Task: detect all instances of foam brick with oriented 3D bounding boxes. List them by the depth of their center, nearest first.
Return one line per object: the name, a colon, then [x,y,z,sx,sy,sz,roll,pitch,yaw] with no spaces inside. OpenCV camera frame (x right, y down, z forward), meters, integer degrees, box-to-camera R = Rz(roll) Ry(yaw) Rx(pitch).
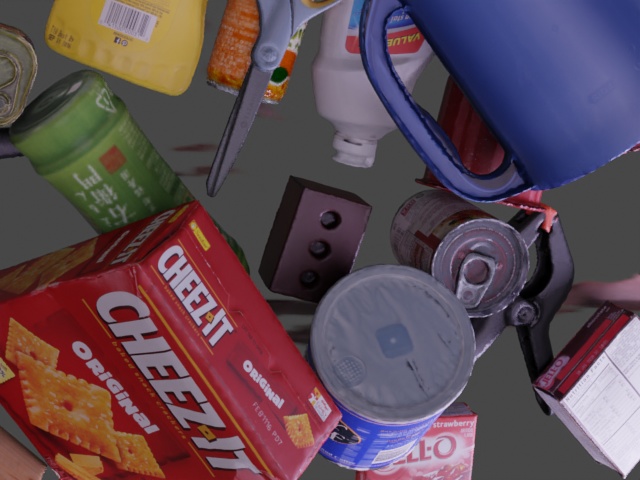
foam brick: [-0.005,0.001,0.746,0.053,0.051,0.078,15,101,-16]

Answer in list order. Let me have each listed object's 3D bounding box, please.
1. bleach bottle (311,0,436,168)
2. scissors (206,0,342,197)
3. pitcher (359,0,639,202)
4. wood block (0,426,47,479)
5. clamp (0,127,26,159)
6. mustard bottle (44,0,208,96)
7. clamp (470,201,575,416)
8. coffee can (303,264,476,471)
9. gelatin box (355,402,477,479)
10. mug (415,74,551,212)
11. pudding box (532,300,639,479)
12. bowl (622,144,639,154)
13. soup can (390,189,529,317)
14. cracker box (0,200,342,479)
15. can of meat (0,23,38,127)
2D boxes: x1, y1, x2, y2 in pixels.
bleach bottle: [0.058,-0.171,0.711,0.102,0.068,0.251,10,104,-12]
scissors: [-0.044,-0.133,0.661,0.096,0.016,0.202,37,93,-18]
pitcher: [0.097,-0.150,0.618,0.243,0.145,0.149,50,49,-9]
wood block: [-0.285,0.122,0.675,0.206,0.090,0.091,42,91,-8]
clamp: [-0.305,-0.029,0.678,0.209,0.036,0.164,21,100,-15]
mustard bottle: [-0.098,-0.195,0.670,0.096,0.058,0.192,21,99,-6]
clamp: [0.154,0.058,0.805,0.120,0.039,0.171,16,104,-27]
coffee can: [0.038,0.089,0.715,0.102,0.140,0.103,2,66,-6]
gelatin box: [0.072,0.164,0.817,0.089,0.030,0.073,0,104,-13]
mug: [0.130,-0.068,0.744,0.117,0.093,0.081,9,97,-31]
pudding box: [0.226,0.115,0.819,0.090,0.039,0.113,-46,119,-7]
bowl: [0.223,-0.136,0.761,0.162,0.055,0.162,-3,105,-12]
soup can: [0.094,0.006,0.743,0.068,0.102,0.068,-3,105,-12]
cracker box: [-0.118,0.081,0.664,0.164,0.214,0.072,57,45,-19]
can of meat: [-0.224,-0.113,0.650,0.102,0.084,0.057,18,99,-17]
